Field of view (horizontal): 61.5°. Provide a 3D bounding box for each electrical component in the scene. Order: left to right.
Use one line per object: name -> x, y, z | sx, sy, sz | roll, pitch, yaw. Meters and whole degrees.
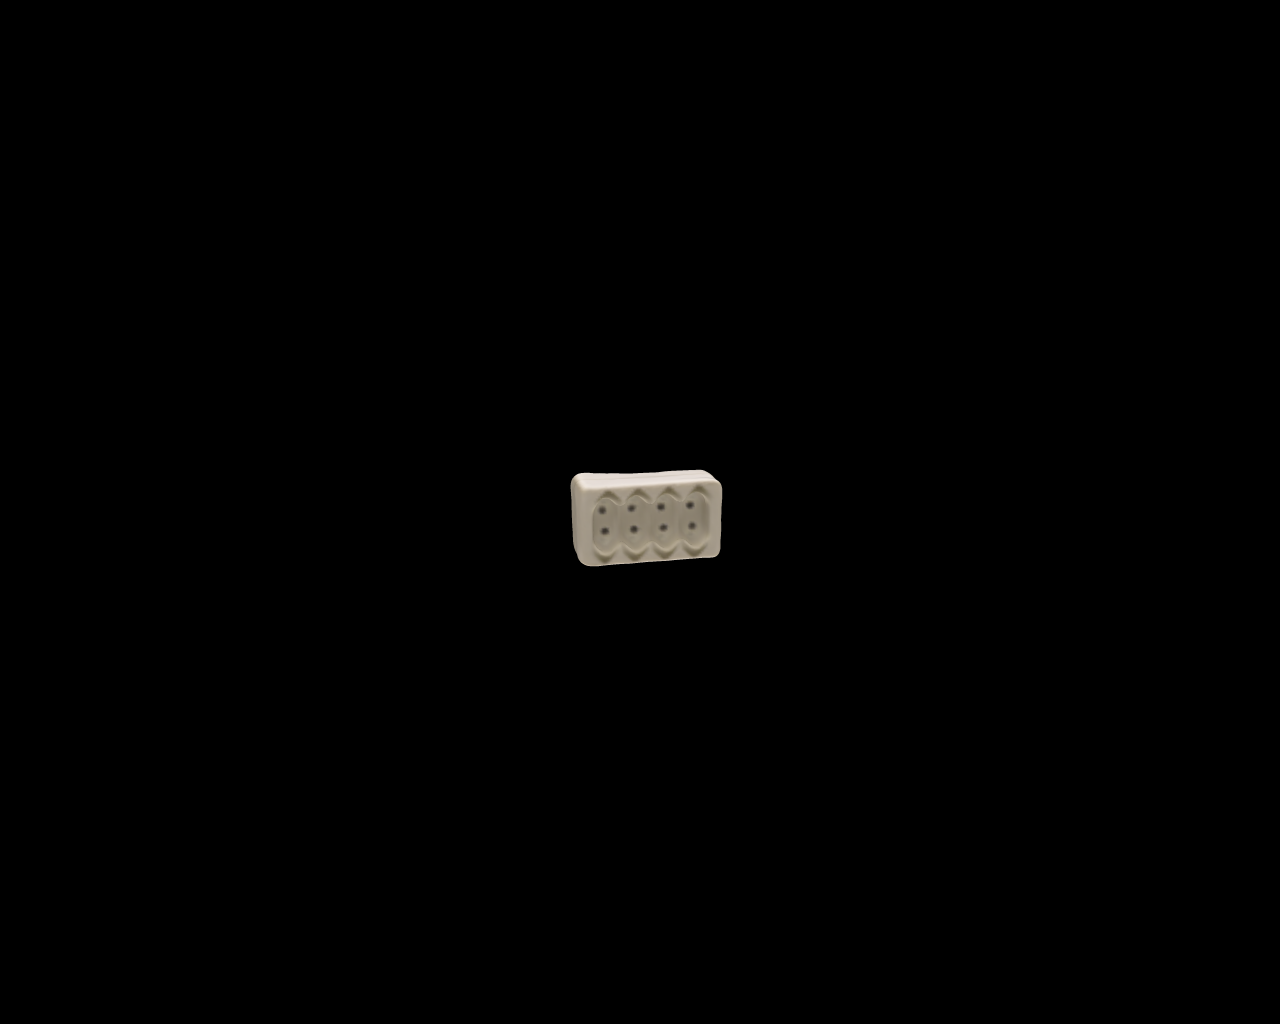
electrical component -> 0.001, -0.003, 0.650 | 0.083, 0.047, 0.076 | -3, 16, -9
